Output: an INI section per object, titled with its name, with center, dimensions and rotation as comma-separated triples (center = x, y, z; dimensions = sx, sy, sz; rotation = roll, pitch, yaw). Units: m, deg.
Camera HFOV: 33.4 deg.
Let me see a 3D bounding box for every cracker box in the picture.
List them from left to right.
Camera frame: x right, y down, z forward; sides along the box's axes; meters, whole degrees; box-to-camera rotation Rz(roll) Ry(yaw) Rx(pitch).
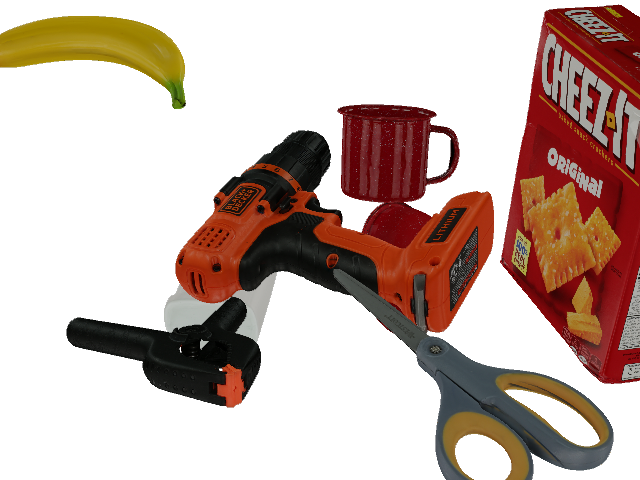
[cracker box]
center = 0.200, -0.033, 0.741
dimensions = 0.072, 0.214, 0.164
rotation = -7, 33, -16

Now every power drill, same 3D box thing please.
[power drill]
center = 0.019, -0.011, 0.730
dimensions = 0.188, 0.057, 0.184
rotation = 10, 41, 25

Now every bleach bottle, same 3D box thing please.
[bleach bottle]
center = -0.096, 0.017, 1.191
dimensions = 0.102, 0.068, 0.250
rotation = 1, 35, 7

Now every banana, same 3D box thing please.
[banana]
center = -0.191, -0.159, 0.891
dimensions = 0.198, 0.069, 0.037
rotation = 13, -39, 18

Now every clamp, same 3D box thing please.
[clamp]
center = -0.100, 0.087, 0.885
dimensions = 0.164, 0.036, 0.210
rotation = -10, 16, -31

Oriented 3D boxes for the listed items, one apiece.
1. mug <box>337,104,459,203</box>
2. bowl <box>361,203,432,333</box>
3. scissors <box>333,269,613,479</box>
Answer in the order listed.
[mug]
center = 0.073, -0.082, 1.014
dimensions = 0.117, 0.081, 0.093
rotation = 2, 14, 2
[bowl]
center = 0.115, 0.030, 1.241
dimensions = 0.055, 0.162, 0.161
rotation = -9, -6, 40
[scissors]
center = 0.056, 0.076, 0.572
dimensions = 0.202, 0.016, 0.096
rotation = 25, 46, 33
